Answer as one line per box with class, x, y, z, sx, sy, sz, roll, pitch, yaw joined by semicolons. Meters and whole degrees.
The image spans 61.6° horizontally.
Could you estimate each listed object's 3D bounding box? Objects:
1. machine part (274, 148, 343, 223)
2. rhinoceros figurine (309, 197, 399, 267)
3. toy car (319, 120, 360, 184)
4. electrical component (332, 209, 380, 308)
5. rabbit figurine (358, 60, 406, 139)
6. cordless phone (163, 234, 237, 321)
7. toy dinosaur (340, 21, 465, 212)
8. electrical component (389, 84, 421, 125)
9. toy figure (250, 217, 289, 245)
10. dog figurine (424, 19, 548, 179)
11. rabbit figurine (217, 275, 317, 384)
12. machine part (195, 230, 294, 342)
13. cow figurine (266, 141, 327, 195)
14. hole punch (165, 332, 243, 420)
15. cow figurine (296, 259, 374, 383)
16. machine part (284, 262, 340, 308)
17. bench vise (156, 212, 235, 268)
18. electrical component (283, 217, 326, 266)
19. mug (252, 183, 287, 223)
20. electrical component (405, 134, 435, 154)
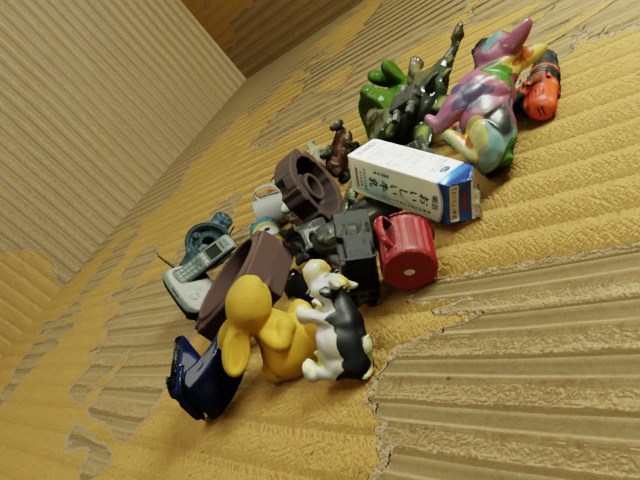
machine part;-0.023;-0.104;1.118;0.056;0.179;0.179;-33;26;26
rhinoceros figurine;0.073;-0.031;0.953;0.190;0.073;0.112;-33;28;-7
toy car;0.053;-0.217;1.281;0.053;0.089;0.202;-27;27;31
electrical component;0.055;0.021;0.826;0.058;0.114;0.134;-7;45;0
rabbit figurine;0.168;-0.333;1.259;0.170;0.159;0.121;-38;10;-29
cordless phone;-0.242;0.083;1.193;0.184;0.088;0.147;-41;56;-7
toy dinosaur;0.155;-0.222;1.073;0.471;0.105;0.199;-58;14;12
electrical component;0.155;-0.251;0.968;0.063;0.021;0.094;-27;38;49
toy figure;-0.111;-0.002;1.185;0.082;0.089;0.180;-53;15;4
dog figurine;0.282;-0.229;0.848;0.219;0.108;0.192;-50;46;17
rabbit figurine;-0.086;0.129;0.821;0.162;0.173;0.122;-37;28;1
machine part;-0.145;0.091;1.019;0.201;0.087;0.201;-44;21;34
cow figurine;-0.043;-0.171;1.360;0.195;0.085;0.127;-33;32;22
hole punch;-0.181;0.220;0.876;0.092;0.142;0.116;-10;46;8
cow figurine;0.023;0.106;0.731;0.098;0.167;0.068;-8;-4;33
machine part;-0.017;0.080;0.963;0.139;0.039;0.084;-3;53;51
bench vise;-0.307;0.038;1.366;0.223;0.128;0.241;-40;20;12
electrical component;-0.002;-0.003;1.016;0.119;0.075;0.048;-20;-12;-38
mug;-0.104;-0.090;1.295;0.107;0.109;0.081;-22;23;10
electrical component;0.178;-0.132;0.956;0.045;0.102;0.078;-22;7;31
